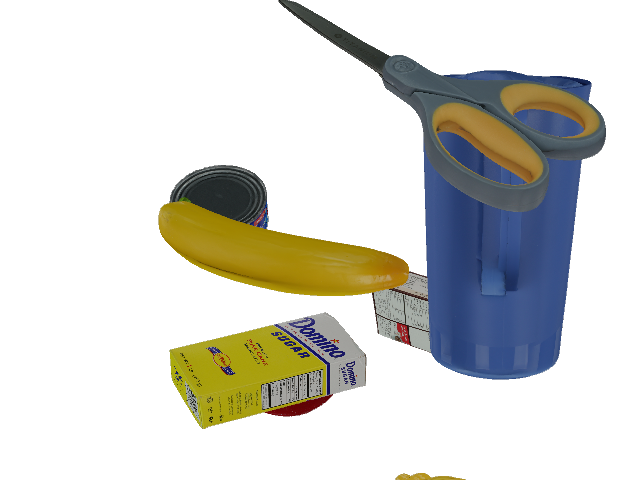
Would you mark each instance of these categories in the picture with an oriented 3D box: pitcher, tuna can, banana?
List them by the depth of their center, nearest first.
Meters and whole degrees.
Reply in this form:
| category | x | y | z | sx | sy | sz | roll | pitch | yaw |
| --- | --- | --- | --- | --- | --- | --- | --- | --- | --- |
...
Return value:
| category | x | y | z | sx | sy | sz | roll | pitch | yaw |
| --- | --- | --- | --- | --- | --- | --- | --- | --- | --- |
| banana | -0.040 | 0.002 | 0.699 | 0.198 | 0.037 | 0.069 | 19 | 37 | 31 |
| pitcher | 0.144 | -0.013 | 0.861 | 0.149 | 0.243 | 0.145 | -10 | 16 | -34 |
| tuna can | -0.089 | -0.026 | 0.946 | 0.086 | 0.086 | 0.034 | 0 | -44 | 3 |

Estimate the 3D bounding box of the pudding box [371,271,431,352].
| category | x | y | z | sx | sy | sz | roll | pitch | yaw |
| --- | --- | --- | --- | --- | --- | --- | --- | --- | --- |
| pudding box | 0.116 | 0.083 | 1.227 | 0.114 | 0.090 | 0.039 | 16 | 46 | 27 |

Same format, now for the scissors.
| category | x | y | z | sx | sy | sz | roll | pitch | yaw |
| --- | --- | --- | --- | --- | --- | --- | --- | --- | --- |
| scissors | 0.062 | -0.083 | 0.533 | 0.096 | 0.016 | 0.202 | -16 | 45 | -19 |

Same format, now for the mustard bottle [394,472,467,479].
| category | x | y | z | sx | sy | sz | roll | pitch | yaw |
| --- | --- | --- | --- | --- | --- | --- | --- | --- | --- |
| mustard bottle | 0.124 | 0.249 | 0.899 | 0.096 | 0.058 | 0.192 | -18 | 27 | -28 |

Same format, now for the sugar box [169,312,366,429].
| category | x | y | z | sx | sy | sz | roll | pitch | yaw |
| --- | --- | --- | --- | --- | --- | --- | --- | --- | --- |
| sugar box | -0.052 | 0.126 | 1.063 | 0.176 | 0.048 | 0.093 | -15 | 31 | -21 |

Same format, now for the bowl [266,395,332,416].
| category | x | y | z | sx | sy | sz | roll | pitch | yaw |
| --- | --- | --- | --- | --- | --- | --- | --- | --- | --- |
| bowl | -0.043 | 0.170 | 1.320 | 0.162 | 0.055 | 0.162 | 3 | 23 | -1 |
